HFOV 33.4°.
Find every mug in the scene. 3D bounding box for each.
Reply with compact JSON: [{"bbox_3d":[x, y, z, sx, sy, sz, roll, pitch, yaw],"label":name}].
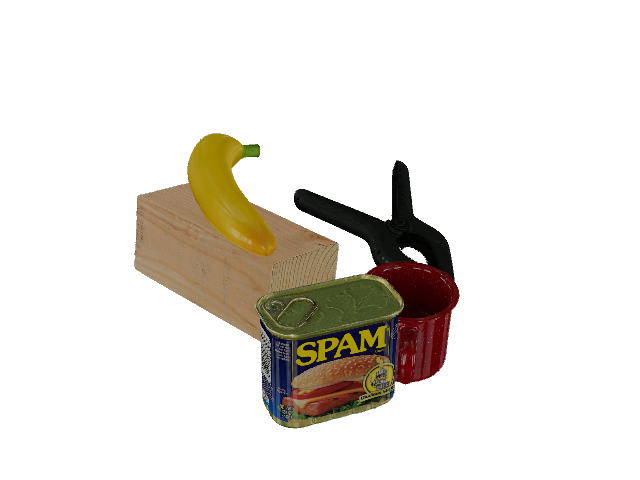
[{"bbox_3d":[0.080,0.085,0.994,0.093,0.081,0.117,1,34,-1],"label":"mug"}]

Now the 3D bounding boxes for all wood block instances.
[{"bbox_3d":[-0.090,0.018,1.084,0.206,0.090,0.090,25,29,38],"label":"wood block"}]

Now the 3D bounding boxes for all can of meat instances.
[{"bbox_3d":[0.006,0.080,0.767,0.102,0.084,0.057,-11,31,-19],"label":"can of meat"}]

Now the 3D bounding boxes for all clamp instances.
[{"bbox_3d":[0.076,-0.009,1.236,0.164,0.210,0.036,-13,-39,-26],"label":"clamp"}]

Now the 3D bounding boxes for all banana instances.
[{"bbox_3d":[-0.077,-0.048,0.901,0.069,0.037,0.198,4,30,-9],"label":"banana"}]
